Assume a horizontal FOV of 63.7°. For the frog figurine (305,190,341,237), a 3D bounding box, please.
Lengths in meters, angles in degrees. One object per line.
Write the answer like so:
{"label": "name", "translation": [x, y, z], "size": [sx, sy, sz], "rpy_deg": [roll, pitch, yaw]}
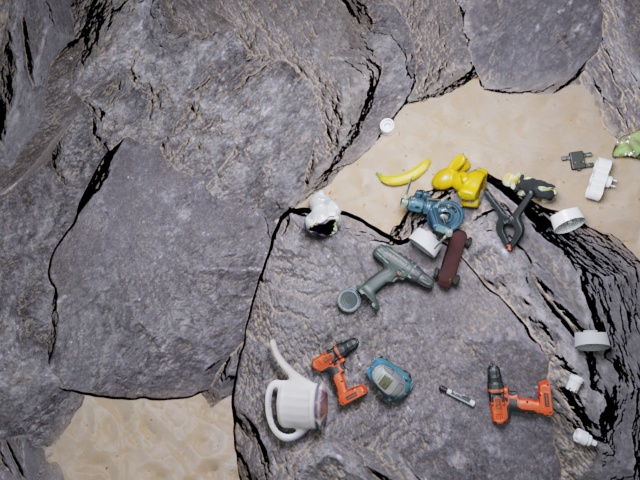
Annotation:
{"label": "frog figurine", "translation": [0.006, -0.092, 1.830], "size": [0.136, 0.121, 0.163], "rpy_deg": [-35, 42, 16]}

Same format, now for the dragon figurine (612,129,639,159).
{"label": "dragon figurine", "translation": [1.045, -0.242, 1.619], "size": [0.246, 0.121, 0.410], "rpy_deg": [38, 91, 31]}

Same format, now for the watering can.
{"label": "watering can", "translation": [-0.082, 0.518, 1.758], "size": [0.224, 0.104, 0.348], "rpy_deg": [0, 90, 13]}
